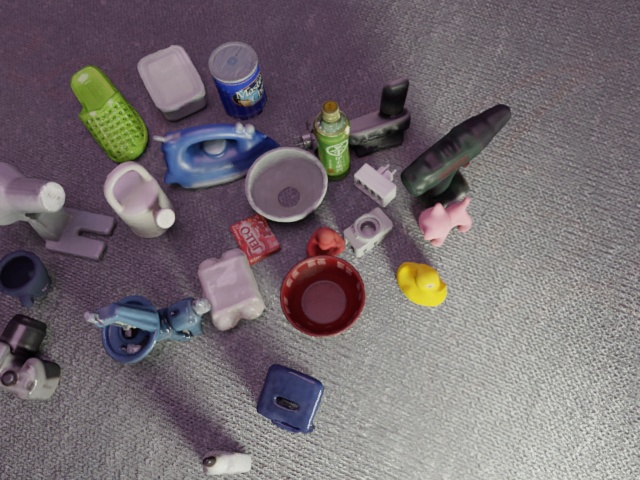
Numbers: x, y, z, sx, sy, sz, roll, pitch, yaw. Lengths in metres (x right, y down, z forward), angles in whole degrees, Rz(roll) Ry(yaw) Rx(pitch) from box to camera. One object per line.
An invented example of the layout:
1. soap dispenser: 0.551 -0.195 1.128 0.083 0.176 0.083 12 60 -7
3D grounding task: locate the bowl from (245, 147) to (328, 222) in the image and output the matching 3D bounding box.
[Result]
1. bowl: -0.066 -0.103 1.174 0.167 0.075 0.167 -1 68 3

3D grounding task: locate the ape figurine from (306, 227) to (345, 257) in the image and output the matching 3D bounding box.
1. ape figurine: 0.010 0.004 1.117 0.077 0.092 0.076 0 68 3

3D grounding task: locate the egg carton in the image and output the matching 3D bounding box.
1. egg carton: -0.174 0.095 1.104 0.107 0.069 0.150 -22 69 -6

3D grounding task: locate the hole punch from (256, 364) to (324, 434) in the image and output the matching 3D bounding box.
1. hole punch: -0.051 0.282 1.010 0.108 0.091 0.101 18 70 10

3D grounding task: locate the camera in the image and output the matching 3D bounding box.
1. camera: -0.557 0.212 1.061 0.143 0.101 0.137 16 70 10

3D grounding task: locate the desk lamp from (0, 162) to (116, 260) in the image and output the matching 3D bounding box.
1. desk lamp: -0.539 -0.061 1.109 0.203 0.214 0.118 10 69 8

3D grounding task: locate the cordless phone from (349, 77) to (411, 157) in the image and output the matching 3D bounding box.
1. cordless phone: 0.114 -0.263 1.168 0.147 0.185 0.094 -22 68 -5

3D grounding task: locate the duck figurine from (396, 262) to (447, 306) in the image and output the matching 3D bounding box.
1. duck figurine: 0.194 0.074 1.082 0.104 0.086 0.077 35 74 16

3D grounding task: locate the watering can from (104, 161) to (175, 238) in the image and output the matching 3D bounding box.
1. watering can: -0.352 -0.083 1.117 0.172 0.194 0.101 15 70 9

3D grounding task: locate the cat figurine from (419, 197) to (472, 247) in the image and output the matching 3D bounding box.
1. cat figurine: 0.239 -0.042 1.109 0.128 0.118 0.067 -31 70 -9

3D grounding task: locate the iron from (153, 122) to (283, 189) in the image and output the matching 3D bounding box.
1. iron: -0.211 -0.199 1.184 0.258 0.141 0.118 -12 68 -2

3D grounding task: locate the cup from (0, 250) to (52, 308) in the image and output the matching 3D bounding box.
1. cup: -0.563 0.087 1.115 0.092 0.095 0.117 -25 69 -7

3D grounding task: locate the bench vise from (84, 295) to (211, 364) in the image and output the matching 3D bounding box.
1. bench vise: -0.311 0.132 1.015 0.207 0.220 0.121 -36 70 -11

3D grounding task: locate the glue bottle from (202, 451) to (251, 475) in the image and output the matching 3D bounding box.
1. glue bottle: -0.163 0.365 0.939 0.078 0.173 0.037 -4 68 2

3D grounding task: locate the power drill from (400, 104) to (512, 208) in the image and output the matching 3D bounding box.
1. power drill: 0.254 -0.146 1.101 0.230 0.208 0.075 -35 70 -10
